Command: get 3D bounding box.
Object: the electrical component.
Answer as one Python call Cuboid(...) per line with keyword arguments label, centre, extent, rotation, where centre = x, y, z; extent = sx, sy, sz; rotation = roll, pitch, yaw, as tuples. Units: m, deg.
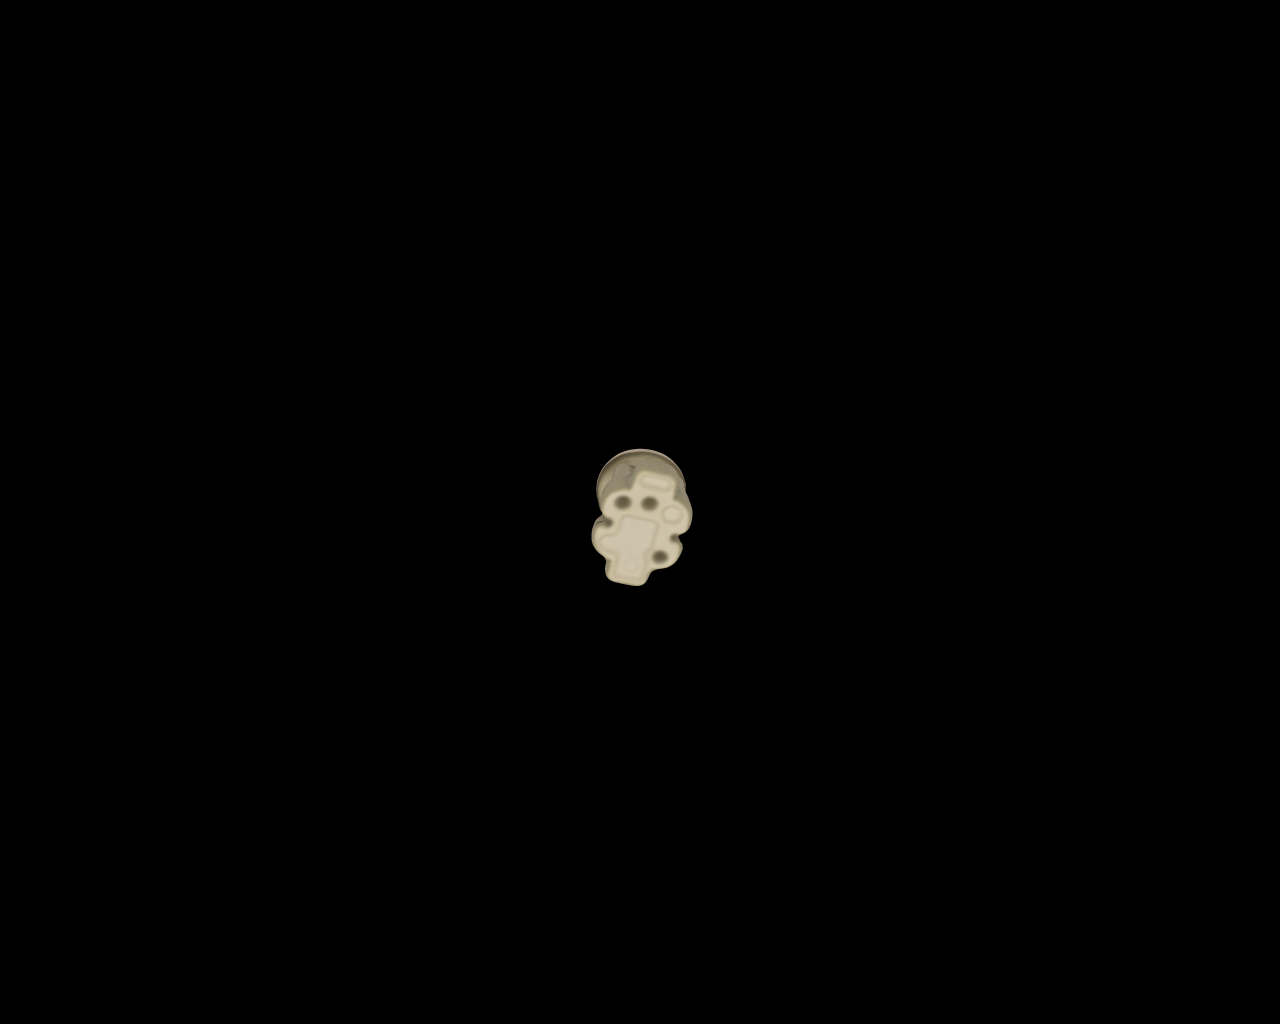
Cuboid(label="electrical component", centre=(0.001, -0.003, 0.650), extent=(0.058, 0.078, 0.057), rotation=(13, 28, -7))
